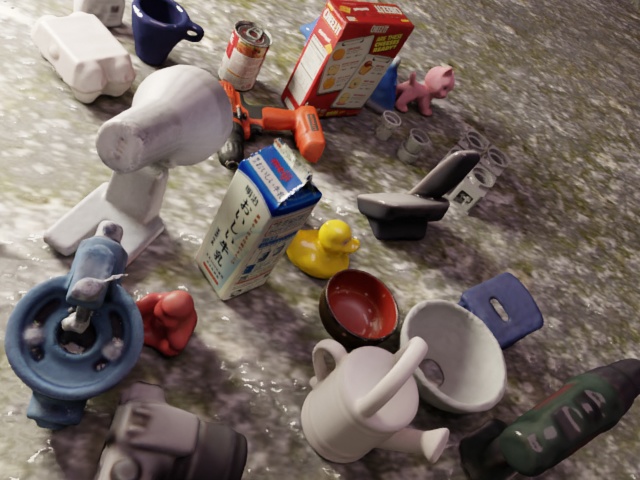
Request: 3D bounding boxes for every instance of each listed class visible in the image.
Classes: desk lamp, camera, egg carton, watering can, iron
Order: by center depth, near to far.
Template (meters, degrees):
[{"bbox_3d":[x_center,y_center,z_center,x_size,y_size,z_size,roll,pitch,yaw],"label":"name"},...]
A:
[{"bbox_3d":[-0.142,0.218,0.552,0.137,0.100,0.143,19,47,-16],"label":"camera"},{"bbox_3d":[0.067,0.176,0.645,0.173,0.194,0.101,29,45,-7],"label":"watering can"},{"bbox_3d":[-0.209,-0.088,0.683,0.118,0.213,0.203,33,45,-2],"label":"desk lamp"},{"bbox_3d":[-0.353,-0.276,0.855,0.150,0.069,0.107,47,46,11],"label":"egg carton"},{"bbox_3d":[0.087,-0.382,1.153,0.258,0.141,0.119,46,45,10],"label":"iron"}]

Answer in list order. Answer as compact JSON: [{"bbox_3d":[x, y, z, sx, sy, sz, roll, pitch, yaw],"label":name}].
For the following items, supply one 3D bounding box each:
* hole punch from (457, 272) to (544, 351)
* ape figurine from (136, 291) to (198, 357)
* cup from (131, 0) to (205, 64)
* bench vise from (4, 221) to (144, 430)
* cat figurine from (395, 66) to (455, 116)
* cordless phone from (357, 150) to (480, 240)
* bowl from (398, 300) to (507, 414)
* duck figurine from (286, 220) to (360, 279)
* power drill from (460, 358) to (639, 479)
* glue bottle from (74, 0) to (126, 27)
[{"bbox_3d":[0.274,0.118,0.890,0.101,0.091,0.108,-11,61,-37],"label":"hole punch"},{"bbox_3d":[-0.170,0.087,0.650,0.076,0.092,0.077,-11,60,-36],"label":"ape figurine"},{"bbox_3d":[-0.256,-0.335,0.944,0.118,0.095,0.091,16,48,-19],"label":"cup"},{"bbox_3d":[-0.234,0.050,0.551,0.122,0.219,0.207,1,54,-30],"label":"bench vise"},{"bbox_3d":[0.229,-0.329,1.211,0.128,0.117,0.067,-1,55,-31],"label":"cat figurine"},{"bbox_3d":[0.159,-0.087,0.922,0.148,0.185,0.094,-7,58,-34],"label":"cordless phone"},{"bbox_3d":[0.171,0.171,0.796,0.168,0.074,0.167,16,48,-19],"label":"bowl"},{"bbox_3d":[0.008,0.003,0.829,0.105,0.086,0.077,22,46,-13],"label":"duck figurine"},{"bbox_3d":[0.281,0.233,0.716,0.230,0.208,0.075,-16,63,-38],"label":"power drill"},{"bbox_3d":[-0.341,-0.419,0.907,0.078,0.173,0.037,-16,64,-38],"label":"glue bottle"}]
